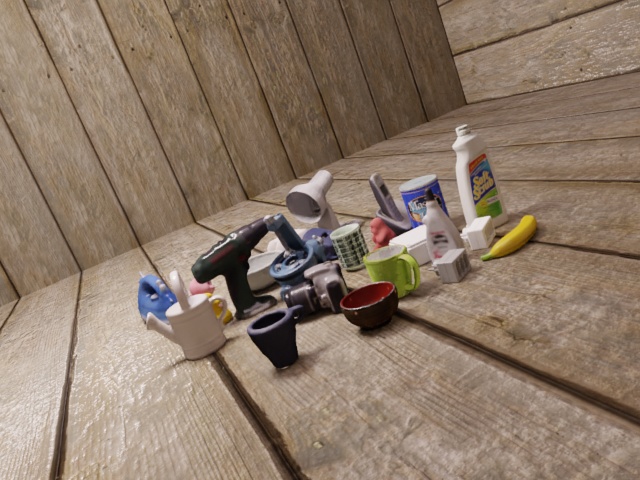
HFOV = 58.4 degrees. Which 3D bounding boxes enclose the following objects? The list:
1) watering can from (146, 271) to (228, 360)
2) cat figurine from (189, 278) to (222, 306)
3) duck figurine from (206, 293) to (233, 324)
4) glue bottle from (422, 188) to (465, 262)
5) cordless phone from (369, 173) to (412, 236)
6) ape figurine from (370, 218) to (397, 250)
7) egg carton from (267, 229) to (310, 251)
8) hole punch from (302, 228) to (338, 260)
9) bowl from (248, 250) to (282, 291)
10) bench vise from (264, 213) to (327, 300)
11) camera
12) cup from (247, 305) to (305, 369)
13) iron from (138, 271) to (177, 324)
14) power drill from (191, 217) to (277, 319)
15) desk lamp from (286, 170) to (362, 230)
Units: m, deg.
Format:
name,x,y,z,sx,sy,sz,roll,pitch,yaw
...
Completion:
name,x,y,z,sx,sy,sz,roll,pitch,yaw
watering can,-0.297,0.162,1.273,0.173,0.194,0.100,-29,16,-28
cat figurine,-0.320,0.146,1.529,0.067,0.118,0.128,-17,14,15
duck figurine,-0.279,0.176,1.420,0.105,0.086,0.077,-26,15,-18
glue bottle,0.257,-0.031,1.241,0.078,0.173,0.037,-12,17,32
cordless phone,0.200,-0.109,1.598,0.094,0.185,0.148,-13,16,28
ape figurine,0.158,-0.015,1.494,0.076,0.092,0.078,-17,15,18
egg carton,-0.088,0.016,1.784,0.151,0.069,0.107,-30,17,-33
hole punch,0.015,0.006,1.628,0.101,0.091,0.109,-15,15,24
bowl,-0.165,0.094,1.589,0.167,0.075,0.167,-20,14,5
bench vise,-0.068,0.023,1.414,0.121,0.220,0.207,-17,15,16
camera,-0.010,0.106,1.262,0.137,0.101,0.143,-21,14,2
cup,-0.068,0.182,1.069,0.118,0.095,0.091,-28,15,-25
iron,-0.451,0.159,1.623,0.119,0.141,0.257,-29,16,-29
power drill,-0.187,0.077,1.408,0.230,0.208,0.075,-25,15,-17
desk lamp,0.009,-0.098,1.773,0.117,0.214,0.204,-9,18,39
